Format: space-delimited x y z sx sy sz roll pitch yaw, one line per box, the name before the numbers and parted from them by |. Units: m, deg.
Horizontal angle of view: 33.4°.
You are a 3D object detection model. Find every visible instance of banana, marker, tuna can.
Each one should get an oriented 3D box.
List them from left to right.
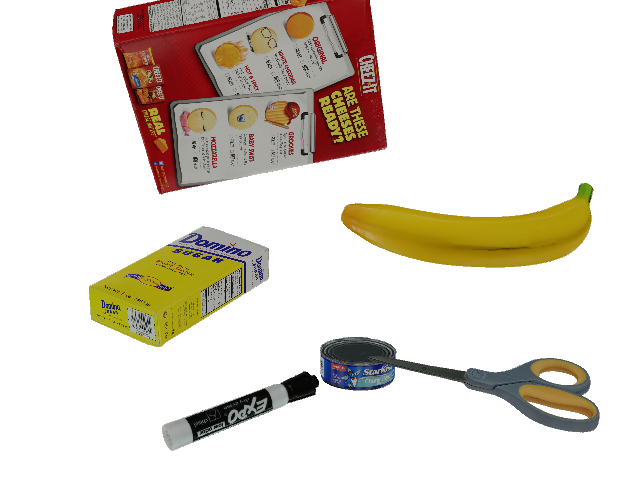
marker | -0.054 0.119 0.759 0.120 0.020 0.020 -18 8 -27
tuna can | 0.042 0.138 1.201 0.086 0.034 0.086 1 14 0
banana | 0.117 -0.007 0.778 0.197 0.037 0.070 -4 30 -11

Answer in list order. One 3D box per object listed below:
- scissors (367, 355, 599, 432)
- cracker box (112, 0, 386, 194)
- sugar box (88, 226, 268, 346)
scissors | 0.151 0.116 0.944 0.202 0.016 0.096 19 32 21
cracker box | -0.059 -0.141 0.937 0.213 0.164 0.072 -12 42 -2
sugar box | -0.140 0.042 1.090 0.093 0.048 0.175 19 34 29
